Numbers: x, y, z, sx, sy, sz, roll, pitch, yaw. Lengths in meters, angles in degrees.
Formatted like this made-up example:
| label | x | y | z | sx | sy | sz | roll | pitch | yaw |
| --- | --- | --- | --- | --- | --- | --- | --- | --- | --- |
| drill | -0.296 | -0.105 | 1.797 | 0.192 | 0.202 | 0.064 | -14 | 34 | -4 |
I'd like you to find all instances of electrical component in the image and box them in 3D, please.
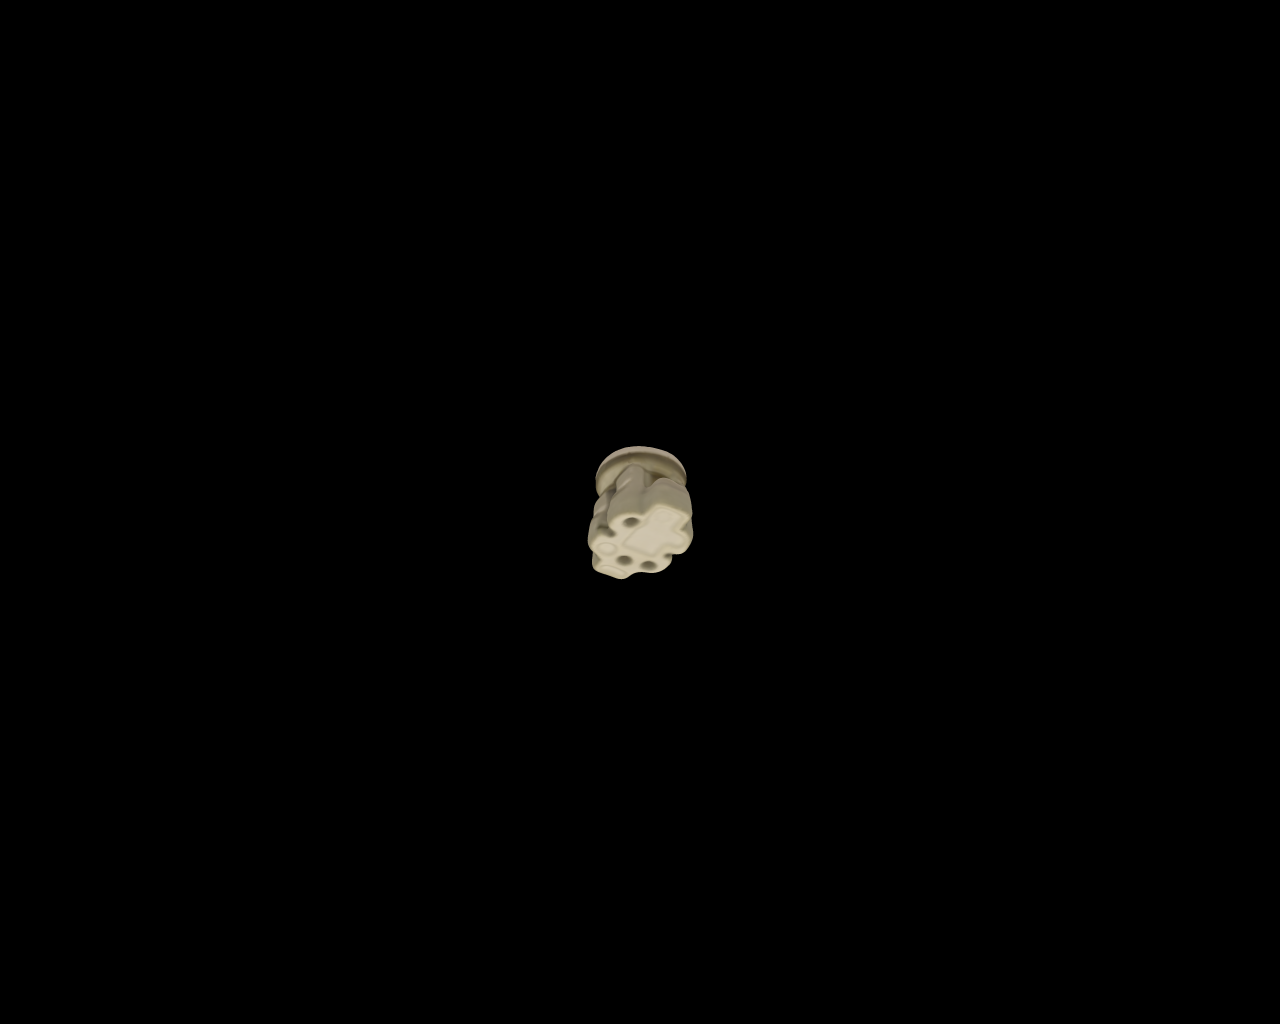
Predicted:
| label | x | y | z | sx | sy | sz | roll | pitch | yaw |
| --- | --- | --- | --- | --- | --- | --- | --- | --- | --- |
| electrical component | 0.001 | -0.003 | 0.650 | 0.058 | 0.057 | 0.078 | 22 | -45 | -24 |
